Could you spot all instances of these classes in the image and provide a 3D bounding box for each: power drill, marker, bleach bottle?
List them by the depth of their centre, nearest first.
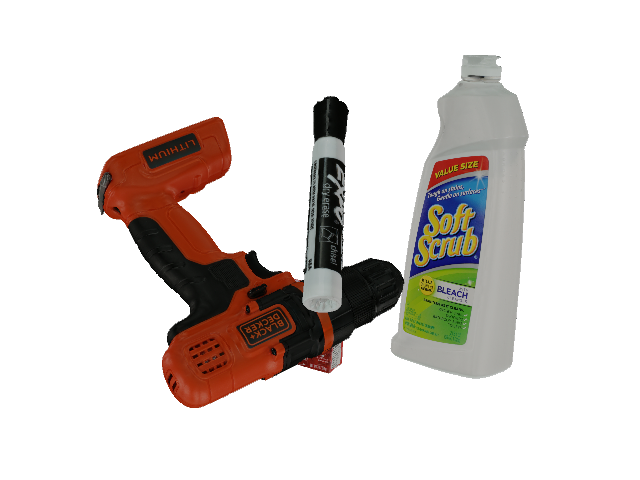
[{"bbox_3d":[0.003,-0.022,0.540,0.020,0.121,0.020,2,-29,1],"label":"marker"},{"bbox_3d":[-0.056,0.005,0.744,0.184,0.188,0.057,-24,-23,-27],"label":"power drill"},{"bbox_3d":[0.114,-0.022,0.858,0.103,0.251,0.067,13,16,42],"label":"bleach bottle"}]

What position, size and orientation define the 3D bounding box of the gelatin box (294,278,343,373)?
[{"bbox_3d":[-0.023,0.075,0.977,0.089,0.073,0.030,12,19,25],"label":"gelatin box"}]
